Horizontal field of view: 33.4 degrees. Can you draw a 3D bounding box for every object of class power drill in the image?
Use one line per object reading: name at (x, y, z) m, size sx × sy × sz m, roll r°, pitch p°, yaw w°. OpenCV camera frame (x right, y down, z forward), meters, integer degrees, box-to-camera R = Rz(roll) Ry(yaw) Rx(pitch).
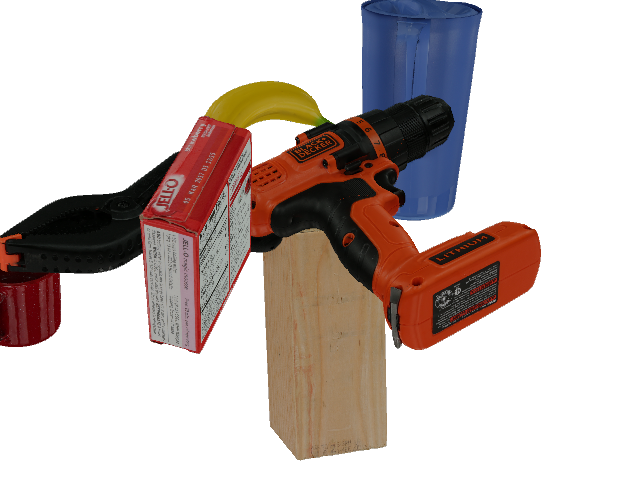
power drill at (0.056, -0.021, 0.707) m, size 0.184 × 0.057 × 0.188 m, roll -28°, pitch 44°, yaw -21°

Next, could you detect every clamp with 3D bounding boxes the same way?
clamp at (-0.145, -0.011, 0.840) m, size 0.209 × 0.036 × 0.165 m, roll -21°, pitch 37°, yaw -34°

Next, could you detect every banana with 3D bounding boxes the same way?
banana at (-0.057, -0.120, 1.010) m, size 0.070 × 0.037 × 0.197 m, roll 42°, pitch 33°, yaw 22°

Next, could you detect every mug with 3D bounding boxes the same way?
mug at (-0.303, 0.058, 1.055) m, size 0.093 × 0.081 × 0.117 m, roll 9°, pitch 32°, yaw 5°

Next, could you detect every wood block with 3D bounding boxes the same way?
wood block at (0.004, 0.082, 0.974) m, size 0.090 × 0.206 × 0.091 m, roll -5°, pitch 12°, yaw -18°

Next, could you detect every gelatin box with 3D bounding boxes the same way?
gelatin box at (-0.058, -0.002, 0.509) m, size 0.030 × 0.089 × 0.073 m, roll 14°, pitch 47°, yaw 9°

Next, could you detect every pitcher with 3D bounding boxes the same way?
pitcher at (0.105, -0.147, 1.207) m, size 0.149 × 0.243 × 0.145 m, roll -12°, pitch 26°, yaw -31°
